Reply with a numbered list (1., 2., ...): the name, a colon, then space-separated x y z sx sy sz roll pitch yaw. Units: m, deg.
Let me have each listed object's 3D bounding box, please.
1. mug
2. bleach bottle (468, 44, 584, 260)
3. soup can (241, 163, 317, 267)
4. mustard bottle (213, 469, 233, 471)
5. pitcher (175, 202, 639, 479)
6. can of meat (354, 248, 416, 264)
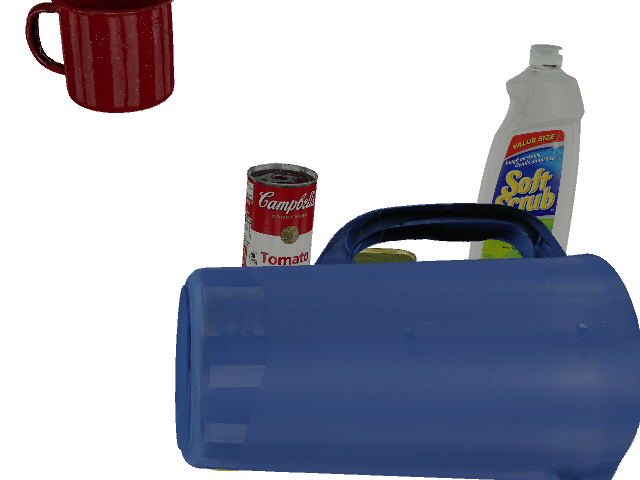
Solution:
1. mug: -0.163 -0.148 0.799 0.117 0.081 0.093 4 31 4
2. bleach bottle: 0.202 -0.067 1.057 0.103 0.251 0.068 8 20 15
3. soup can: -0.040 -0.017 1.033 0.068 0.102 0.068 4 20 -2
4. mustard bottle: -0.109 0.201 1.304 0.096 0.058 0.191 -2 26 -2
5. pitcher: 0.043 0.062 0.603 0.242 0.145 0.149 2 16 -11
6. can of meat: 0.042 0.062 0.815 0.057 0.084 0.102 2 19 10
